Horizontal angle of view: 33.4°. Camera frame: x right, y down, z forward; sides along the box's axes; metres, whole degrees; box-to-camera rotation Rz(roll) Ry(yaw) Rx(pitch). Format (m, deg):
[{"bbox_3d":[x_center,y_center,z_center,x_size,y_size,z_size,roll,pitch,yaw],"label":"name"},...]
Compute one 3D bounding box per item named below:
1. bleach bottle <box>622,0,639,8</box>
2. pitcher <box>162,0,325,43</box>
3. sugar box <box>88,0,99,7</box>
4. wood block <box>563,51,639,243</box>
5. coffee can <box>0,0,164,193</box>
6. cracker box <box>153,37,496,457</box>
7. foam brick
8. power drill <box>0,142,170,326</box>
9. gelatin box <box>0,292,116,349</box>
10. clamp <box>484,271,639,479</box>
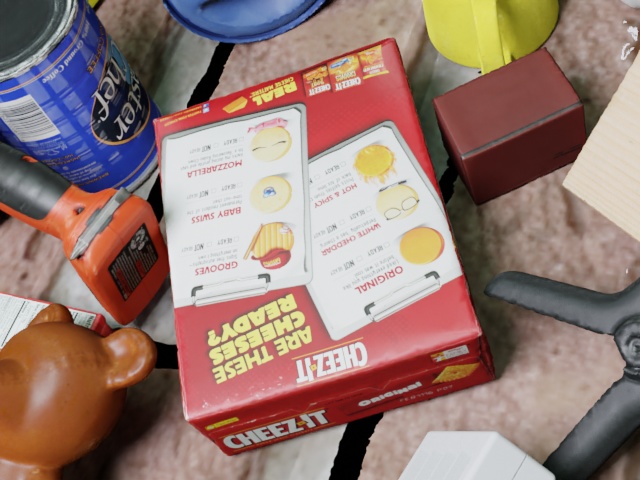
[{"bbox_3d":[0.296,-0.124,0.611,0.102,0.068,0.251,-41,58,-7],"label":"bleach bottle"},{"bbox_3d":[-0.067,-0.270,0.795,0.145,0.149,0.243,-33,50,16],"label":"pitcher"},{"bbox_3d":[-0.268,-0.197,0.858,0.176,0.048,0.093,21,69,32],"label":"sugar box"},{"bbox_3d":[0.237,-0.008,0.522,0.206,0.090,0.091,43,118,34],"label":"wood block"},{"bbox_3d":[-0.175,-0.100,0.707,0.103,0.140,0.103,-9,57,13],"label":"coffee can"},{"bbox_3d":[-0.004,0.001,0.630,0.164,0.072,0.214,-18,56,9],"label":"cracker box"},{"bbox_3d":[0.114,-0.068,0.643,0.078,0.053,0.051,-25,55,1],"label":"foam brick"},{"bbox_3d":[-0.185,-0.021,0.661,0.188,0.184,0.057,29,72,13],"label":"power drill"},{"bbox_3d":[-0.181,0.076,0.667,0.089,0.030,0.073,10,63,21],"label":"gelatin box"},{"bbox_3d":[0.156,0.064,0.511,0.172,0.039,0.120,-14,81,44],"label":"clamp"}]
